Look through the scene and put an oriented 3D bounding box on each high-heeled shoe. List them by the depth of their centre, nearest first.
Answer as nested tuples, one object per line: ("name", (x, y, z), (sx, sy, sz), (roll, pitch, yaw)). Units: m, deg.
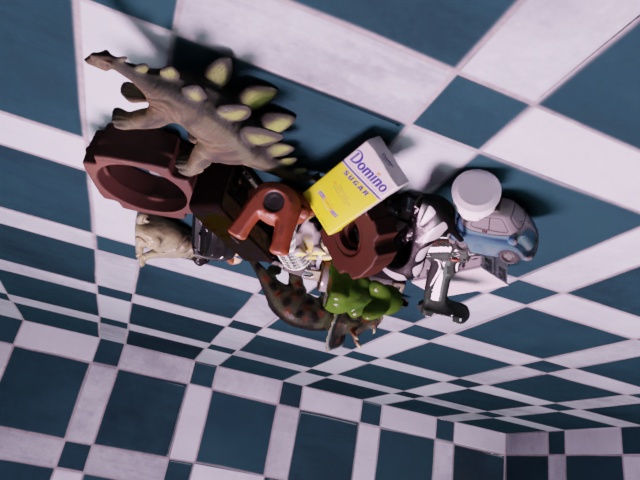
("high-heeled shoe", (0.147, -0.001, 0.990), (0.249, 0.086, 0.145), (-27, 133, 35))

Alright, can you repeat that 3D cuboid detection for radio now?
("radio", (-0.154, -0.059, 1.051), (0.073, 0.131, 0.229), (-1, 152, 22))

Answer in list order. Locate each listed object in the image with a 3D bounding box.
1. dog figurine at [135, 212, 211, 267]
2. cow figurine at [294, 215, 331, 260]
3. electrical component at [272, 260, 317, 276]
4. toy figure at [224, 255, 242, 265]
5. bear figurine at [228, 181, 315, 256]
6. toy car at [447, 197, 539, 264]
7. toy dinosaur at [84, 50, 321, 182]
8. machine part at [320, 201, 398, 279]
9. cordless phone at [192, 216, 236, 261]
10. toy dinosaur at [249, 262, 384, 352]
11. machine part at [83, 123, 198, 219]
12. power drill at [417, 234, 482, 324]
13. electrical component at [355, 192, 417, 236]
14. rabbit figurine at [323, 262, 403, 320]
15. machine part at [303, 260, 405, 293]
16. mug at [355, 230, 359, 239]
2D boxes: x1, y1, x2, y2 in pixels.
("dog figurine", (-0.342, -0.008, 1.297), (0.191, 0.121, 0.172), (-1, 160, -10))
("cow figurine", (-0.004, -0.003, 1.178), (0.068, 0.098, 0.167), (-4, 171, 16))
("electrical component", (-0.058, 0.051, 1.325), (0.102, 0.045, 0.078), (25, 109, -19))
("toy figure", (-0.203, 0.027, 1.327), (0.064, 0.058, 0.154), (-4, 163, -35))
("bear figurine", (-0.076, -0.043, 1.003), (0.120, 0.132, 0.196), (23, 178, 7))
("toy car", (0.320, -0.030, 0.985), (0.162, 0.109, 0.102), (12, 134, 23))
("toy dinosaur", (-0.148, -0.172, 0.848), (0.199, 0.105, 0.471), (-12, 158, 31))
("machine part", (0.068, -0.013, 1.014), (0.056, 0.179, 0.179), (-13, 171, -35))
("cordless phone", (-0.182, -0.029, 1.169), (0.184, 0.146, 0.089), (-2, -166, -32))
("toy dinosaur", (-0.047, 0.163, 1.379), (0.405, 0.192, 0.131), (20, 135, -9))
("machine part", (-0.326, -0.129, 1.026), (0.202, 0.087, 0.200), (11, 155, 2))
("power drill", (0.279, 0.068, 1.114), (0.232, 0.086, 0.207), (8, 121, 23))
("electrical component", (0.151, -0.043, 1.056), (0.115, 0.058, 0.134), (20, 153, -25))
("rabbit figurine", (0.102, 0.112, 1.151), (0.170, 0.121, 0.159), (11, 179, -6))
("machine part", (0.082, 0.095, 1.263), (0.243, 0.079, 0.079), (9, 155, -6))
("mug", (0.097, 0.020, 1.131), (0.107, 0.109, 0.081), (31, 133, -19))
